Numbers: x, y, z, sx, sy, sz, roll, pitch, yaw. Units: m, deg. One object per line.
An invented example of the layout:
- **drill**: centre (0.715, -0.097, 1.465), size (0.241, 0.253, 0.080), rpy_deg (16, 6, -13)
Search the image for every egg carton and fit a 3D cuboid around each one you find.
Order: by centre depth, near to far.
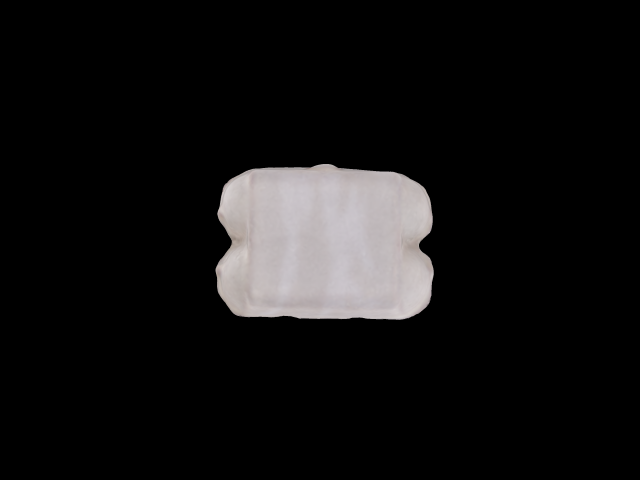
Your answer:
- **egg carton**: centre (0.004, 0.001, 0.400), size (0.150, 0.069, 0.107), rpy_deg (0, 86, 0)
